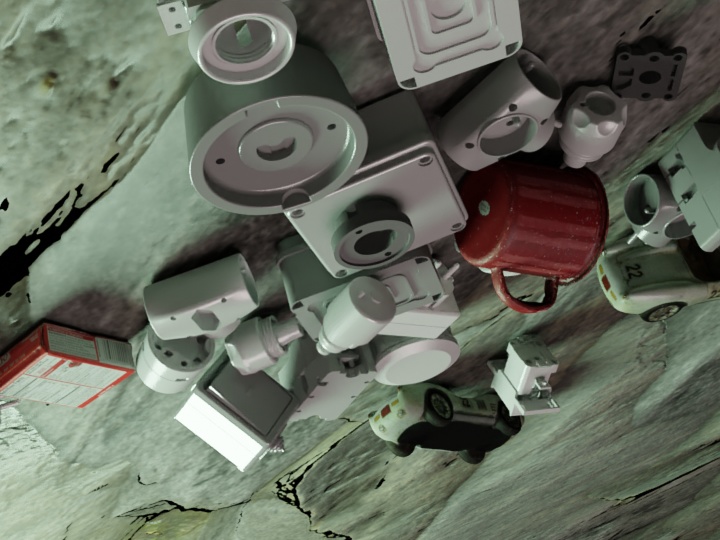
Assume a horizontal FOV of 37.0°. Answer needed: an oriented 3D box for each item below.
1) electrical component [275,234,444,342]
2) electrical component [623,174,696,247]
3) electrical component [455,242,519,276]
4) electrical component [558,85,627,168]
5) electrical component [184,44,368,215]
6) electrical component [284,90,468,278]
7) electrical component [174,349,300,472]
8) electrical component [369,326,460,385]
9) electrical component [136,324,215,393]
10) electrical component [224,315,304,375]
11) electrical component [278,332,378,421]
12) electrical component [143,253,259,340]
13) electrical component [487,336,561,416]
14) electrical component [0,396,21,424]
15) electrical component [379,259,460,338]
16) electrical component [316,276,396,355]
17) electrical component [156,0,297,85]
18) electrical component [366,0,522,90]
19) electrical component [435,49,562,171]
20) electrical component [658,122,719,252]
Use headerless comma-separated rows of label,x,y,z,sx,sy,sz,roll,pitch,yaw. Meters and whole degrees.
electrical component,0.000,0.000,0.826,0.113,0.057,0.078,-20,149,6
electrical component,0.252,-0.045,0.890,0.077,0.044,0.079,1,145,-27
electrical component,0.105,-0.019,0.861,0.062,0.043,0.043,8,141,-34
electrical component,0.161,-0.097,0.761,0.043,0.043,0.062,-8,149,-14
electrical component,-0.055,-0.090,0.650,0.108,0.060,0.108,-13,149,-8
electrical component,0.007,-0.056,0.739,0.109,0.056,0.108,-22,149,8
electrical component,-0.099,0.122,0.926,0.096,0.061,0.061,38,133,-2
electrical component,0.045,0.065,0.959,0.080,0.051,0.080,-12,149,-8
electrical component,-0.150,0.067,0.865,0.055,0.055,0.047,2,148,-29
electrical component,-0.078,0.058,0.896,0.062,0.043,0.043,-23,149,9
electrical component,-0.031,0.088,0.954,0.050,0.055,0.089,4,144,-31
electrical component,-0.115,0.028,0.828,0.077,0.043,0.079,-20,150,5
electrical component,0.165,0.104,1.066,0.042,0.081,0.063,-2,124,-24
electrical component,-0.314,0.113,0.866,0.076,0.047,0.083,-17,150,-4
electrical component,0.052,0.016,0.886,0.066,0.047,0.076,7,142,-34
electrical component,-0.007,0.038,0.784,0.040,0.040,0.078,8,142,-35
electrical component,-0.066,-0.137,0.572,0.078,0.057,0.058,-16,149,-2
electrical component,0.040,-0.162,0.584,0.078,0.057,0.113,-19,149,3
electrical component,0.105,-0.102,0.725,0.079,0.044,0.077,14,138,-41
electrical component,0.279,-0.066,0.824,0.050,0.089,0.055,1,145,-27
